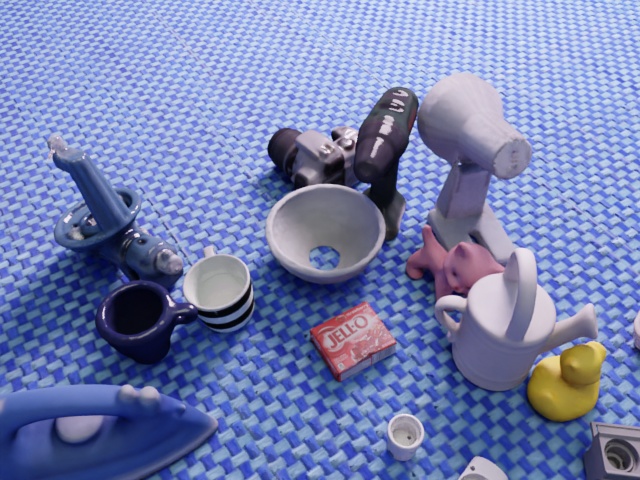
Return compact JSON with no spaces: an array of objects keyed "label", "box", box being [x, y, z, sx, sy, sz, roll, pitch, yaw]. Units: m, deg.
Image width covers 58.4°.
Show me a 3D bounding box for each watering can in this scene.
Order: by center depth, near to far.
[{"label":"watering can","box":[0.226,0.086,0.662,0.173,0.194,0.101,-8,50,-6]}]

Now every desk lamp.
[{"label":"desk lamp","box":[0.218,-0.097,0.803,0.118,0.214,0.203,-13,51,-10]}]

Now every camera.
[{"label":"camera","box":[-0.008,-0.138,0.911,0.143,0.101,0.136,-36,59,-26]}]

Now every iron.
[{"label":"iron","box":[-0.247,0.191,0.611,0.258,0.141,0.118,-8,51,-6]}]

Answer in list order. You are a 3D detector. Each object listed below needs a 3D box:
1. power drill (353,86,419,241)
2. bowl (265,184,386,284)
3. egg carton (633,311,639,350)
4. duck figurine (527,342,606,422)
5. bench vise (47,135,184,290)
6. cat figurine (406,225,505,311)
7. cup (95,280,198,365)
[{"label":"power drill","box":[0.089,-0.100,0.809,0.075,0.208,0.230,12,51,11]},{"label":"bowl","box":[0.007,0.003,0.810,0.167,0.075,0.167,0,50,0]},{"label":"egg carton","box":[0.471,0.097,0.734,0.107,0.069,0.150,29,56,22]},{"label":"duck figurine","box":[0.296,0.159,0.672,0.105,0.086,0.077,-31,56,-23]},{"label":"bench vise","box":[-0.262,-0.034,0.748,0.207,0.220,0.121,13,51,11]},{"label":"cat figurine","box":[0.178,0.029,0.760,0.067,0.118,0.127,-31,56,-23]},{"label":"cup","box":[-0.205,0.110,0.709,0.118,0.095,0.091,-5,50,-4]}]
